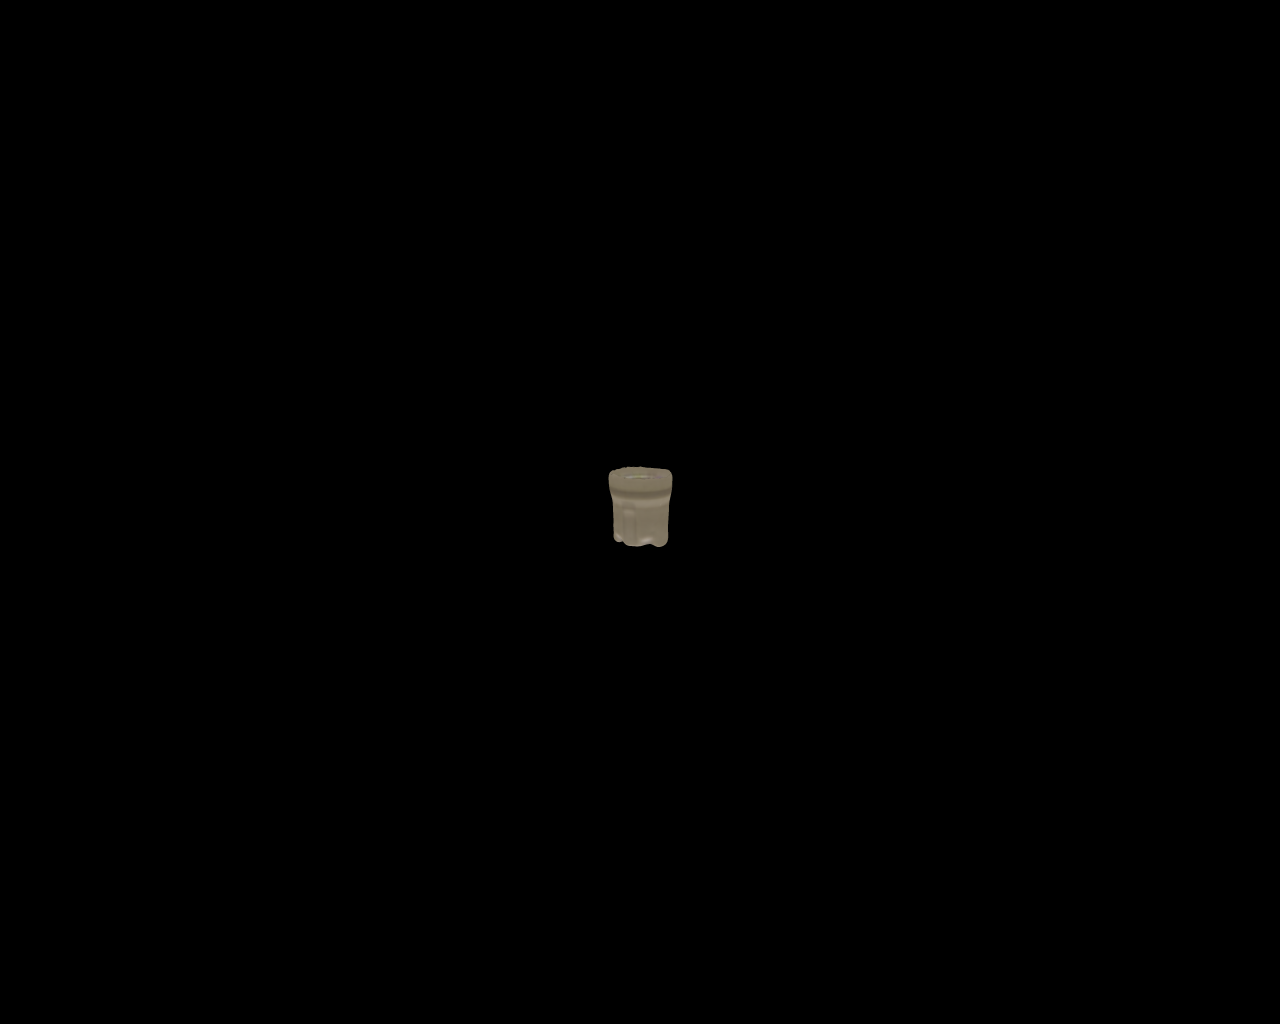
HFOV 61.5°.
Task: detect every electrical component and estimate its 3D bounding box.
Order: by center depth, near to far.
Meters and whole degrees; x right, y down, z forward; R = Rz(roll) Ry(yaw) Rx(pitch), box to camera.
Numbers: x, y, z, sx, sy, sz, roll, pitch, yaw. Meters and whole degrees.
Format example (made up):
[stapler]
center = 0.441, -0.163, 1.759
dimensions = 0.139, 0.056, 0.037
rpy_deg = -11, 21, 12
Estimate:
[electrical component]
center = 0.001, -0.003, 0.650
dimensions = 0.040, 0.046, 0.040
rpy_deg = 0, 14, 0
